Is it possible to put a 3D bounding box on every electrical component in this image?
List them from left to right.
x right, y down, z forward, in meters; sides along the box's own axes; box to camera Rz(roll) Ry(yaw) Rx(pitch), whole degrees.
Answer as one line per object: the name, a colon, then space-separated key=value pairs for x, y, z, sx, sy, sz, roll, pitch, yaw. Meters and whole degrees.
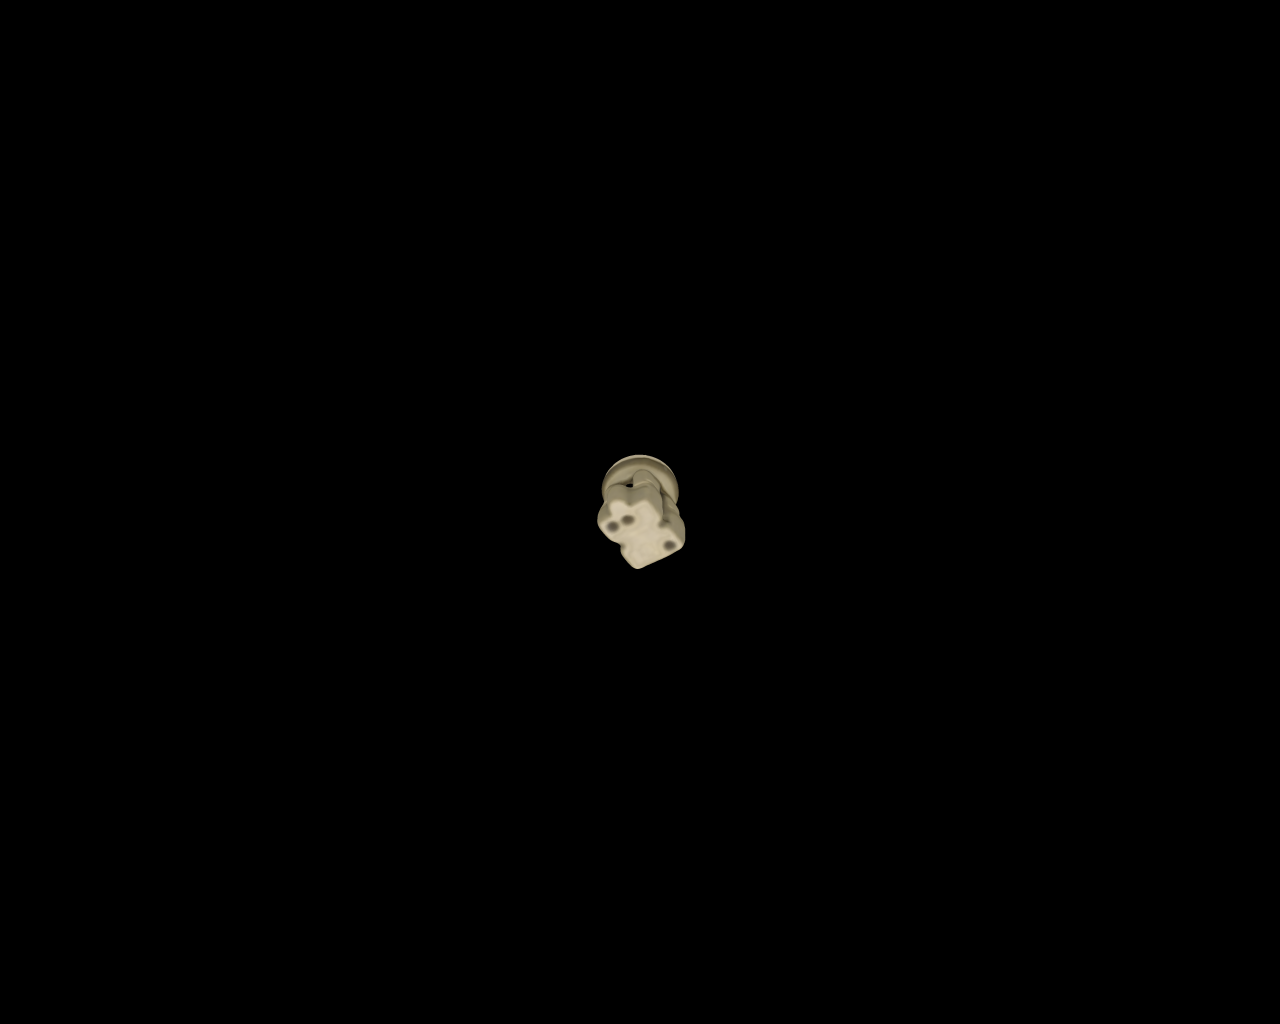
electrical component: x=0.001 y=-0.003 z=0.650 sx=0.048 sy=0.066 sz=0.055 roll=-27 pitch=32 yaw=18
